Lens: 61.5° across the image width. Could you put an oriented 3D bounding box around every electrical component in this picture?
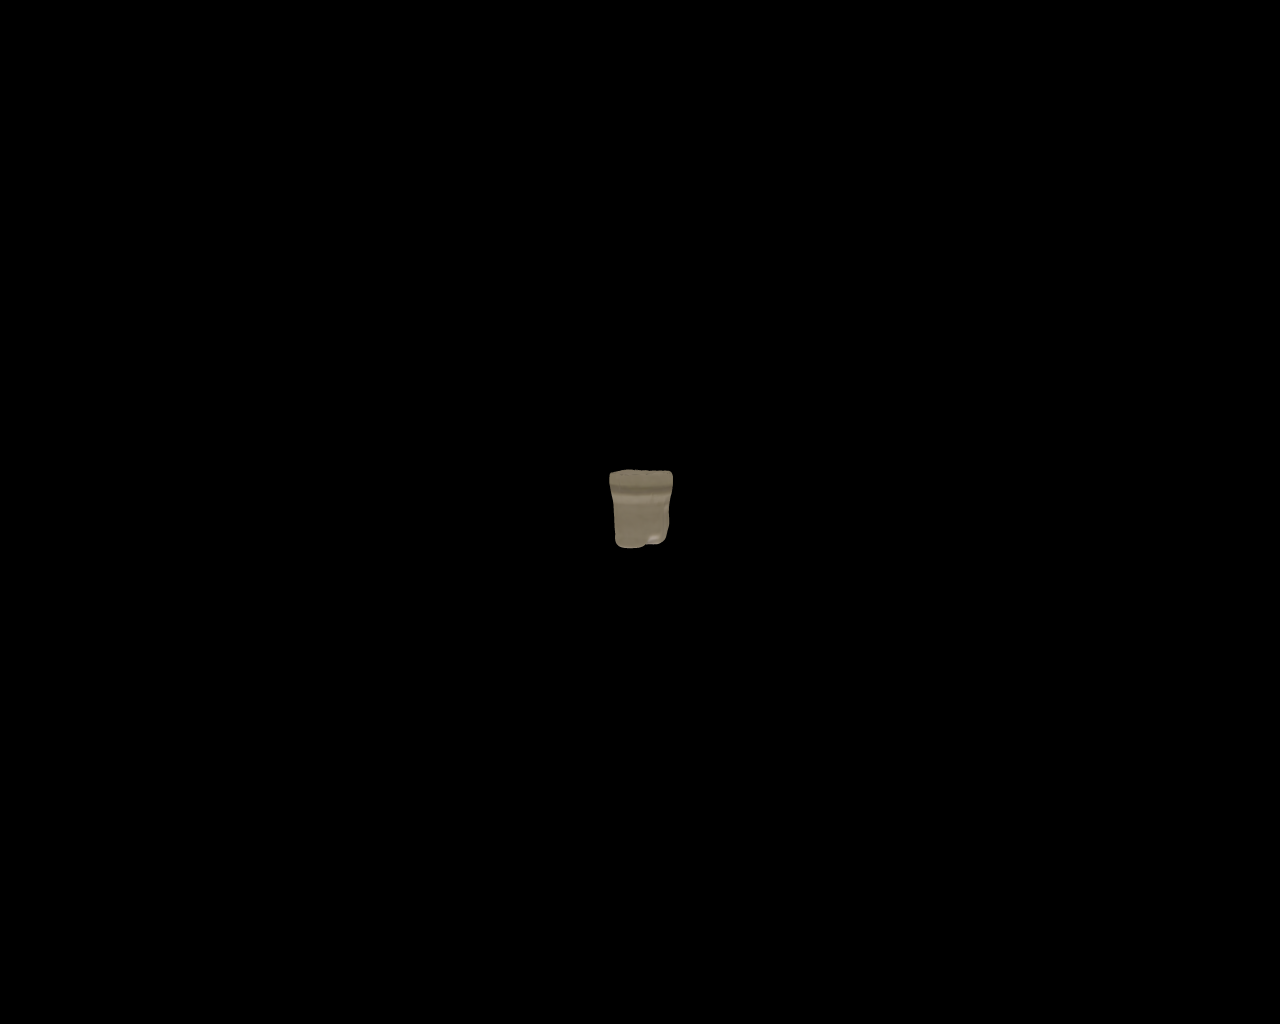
[{"bbox_3d":[0.001,-0.003,0.650,0.040,0.046,0.040,0,7,0],"label":"electrical component"}]
